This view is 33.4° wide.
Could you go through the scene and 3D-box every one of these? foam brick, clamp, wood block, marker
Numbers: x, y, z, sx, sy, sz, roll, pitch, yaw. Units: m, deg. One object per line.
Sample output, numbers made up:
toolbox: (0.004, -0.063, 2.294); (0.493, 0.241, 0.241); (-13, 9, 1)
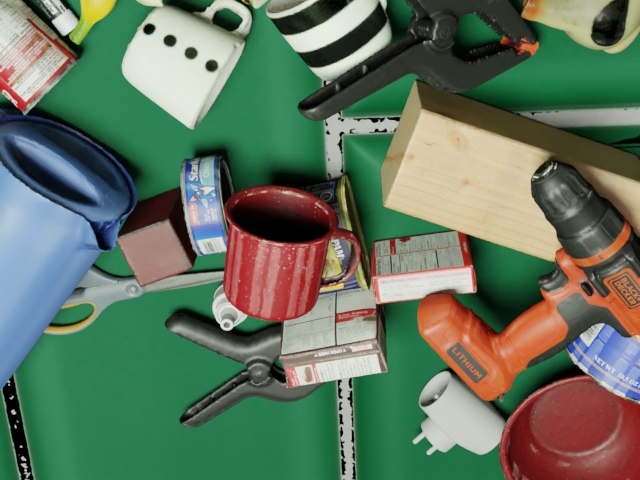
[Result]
foam brick: (-0.139, -0.004, 0.940); (0.051, 0.078, 0.053); (-20, 111, 12)
clamp: (-0.065, 0.111, 1.011); (0.171, 0.039, 0.120); (-14, 118, 2)
clamp: (0.080, -0.156, 0.829); (0.209, 0.036, 0.165); (10, 107, -35)
wood block: (0.164, -0.050, 0.897); (0.206, 0.091, 0.090); (17, 114, -6)
marker: (-0.242, -0.222, 0.876); (0.020, 0.020, 0.121); (-32, 110, 16)

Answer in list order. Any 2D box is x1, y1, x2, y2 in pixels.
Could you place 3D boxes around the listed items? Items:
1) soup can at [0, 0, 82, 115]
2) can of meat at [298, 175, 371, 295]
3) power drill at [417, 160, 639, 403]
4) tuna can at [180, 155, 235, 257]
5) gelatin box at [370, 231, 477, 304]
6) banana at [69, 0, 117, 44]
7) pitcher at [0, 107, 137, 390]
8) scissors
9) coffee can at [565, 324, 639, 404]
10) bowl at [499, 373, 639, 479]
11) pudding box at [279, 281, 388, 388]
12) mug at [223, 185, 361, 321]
soup can: (-0.257, -0.162, 0.877); (0.069, 0.068, 0.102); (-40, 107, 18)
can of meat: (-0.006, 0.001, 0.948); (0.084, 0.057, 0.102); (-11, 113, 10)
power drill: (0.174, 0.041, 0.862); (0.188, 0.057, 0.184); (-32, 112, 28)
tuna can: (-0.094, -0.030, 0.921); (0.034, 0.086, 0.086); (-8, 114, 4)
gelatin box: (0.090, 0.024, 0.944); (0.089, 0.073, 0.030); (-8, 115, 6)
banana: (-0.205, -0.257, 0.842); (0.069, 0.037, 0.198); (-24, 109, -6)
pitcher: (-0.277, 0.015, 0.924); (0.145, 0.149, 0.243); (29, 115, -17)
scissors: (-0.188, 0.030, 0.991); (0.202, 0.016, 0.096); (-22, 112, 12)
coffee can: (0.293, 0.059, 0.935); (0.102, 0.103, 0.140); (25, 113, -9)
bowl: (0.250, 0.185, 1.021); (0.162, 0.055, 0.162); (1, 115, 2)
pudding box: (0.012, 0.078, 0.951); (0.090, 0.113, 0.039); (-11, 118, 8)
mug: (-0.025, 0.013, 0.879); (0.117, 0.093, 0.081); (2, 122, -13)
